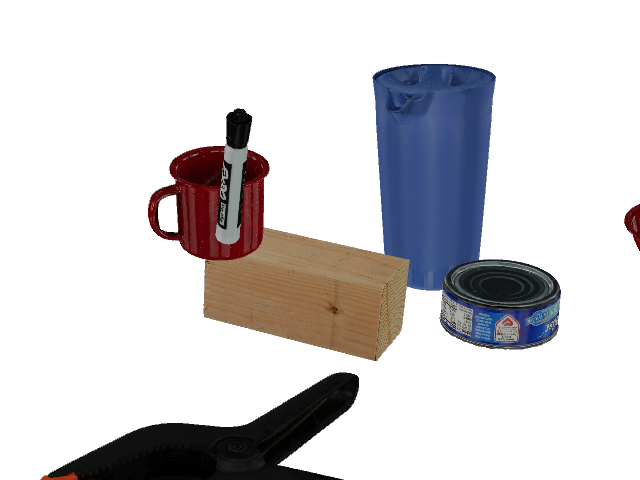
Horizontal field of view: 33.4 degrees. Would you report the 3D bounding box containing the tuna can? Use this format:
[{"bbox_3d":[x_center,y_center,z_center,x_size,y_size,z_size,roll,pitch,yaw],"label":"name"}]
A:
[{"bbox_3d":[0.130,0.045,0.773,0.086,0.034,0.086,0,22,0],"label":"tuna can"}]

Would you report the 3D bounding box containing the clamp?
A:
[{"bbox_3d":[-0.043,0.121,0.577,0.209,0.036,0.165,-1,20,-13],"label":"clamp"}]

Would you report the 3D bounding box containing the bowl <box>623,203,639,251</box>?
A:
[{"bbox_3d":[0.403,0.005,1.129,0.162,0.055,0.162,-3,23,1],"label":"bowl"}]

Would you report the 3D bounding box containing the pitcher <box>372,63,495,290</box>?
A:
[{"bbox_3d":[0.133,-0.076,1.208,0.149,0.243,0.145,-5,22,-9],"label":"pitcher"}]

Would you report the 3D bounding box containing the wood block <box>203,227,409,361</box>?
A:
[{"bbox_3d":[-0.017,0.054,1.177,0.206,0.091,0.090,13,24,19],"label":"wood block"}]

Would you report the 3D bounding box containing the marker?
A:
[{"bbox_3d":[-0.066,-0.047,0.804,0.020,0.121,0.020,6,41,-5],"label":"marker"}]

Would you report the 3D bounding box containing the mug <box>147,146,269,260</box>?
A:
[{"bbox_3d":[-0.105,-0.031,1.004,0.117,0.081,0.093,-14,33,-25],"label":"mug"}]
